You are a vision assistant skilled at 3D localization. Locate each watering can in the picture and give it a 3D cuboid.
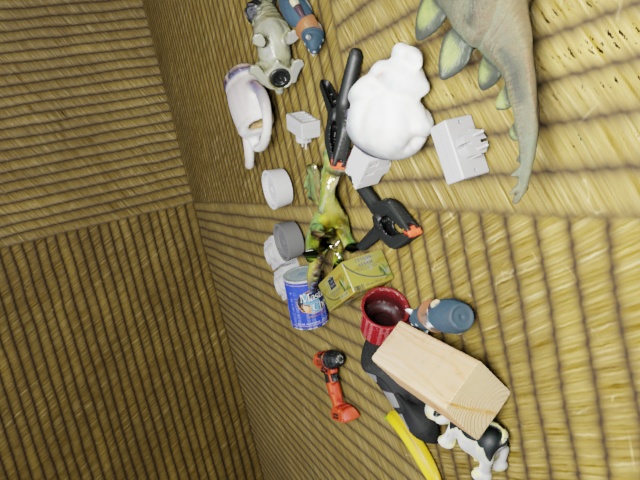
[{"bbox_3d":[-0.196,-0.337,1.413,0.343,0.104,0.226,140,114,-67],"label":"watering can"}]

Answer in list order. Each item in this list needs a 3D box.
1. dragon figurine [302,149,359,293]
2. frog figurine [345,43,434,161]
[{"bbox_3d":[0.004,-0.059,1.174,0.402,0.122,0.248,118,149,-57],"label":"dragon figurine"},{"bbox_3d":[0.112,-0.199,0.762,0.137,0.125,0.156,37,141,3],"label":"frog figurine"}]
